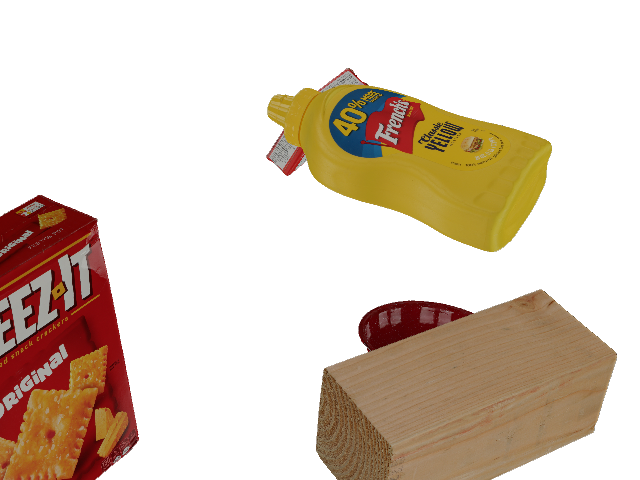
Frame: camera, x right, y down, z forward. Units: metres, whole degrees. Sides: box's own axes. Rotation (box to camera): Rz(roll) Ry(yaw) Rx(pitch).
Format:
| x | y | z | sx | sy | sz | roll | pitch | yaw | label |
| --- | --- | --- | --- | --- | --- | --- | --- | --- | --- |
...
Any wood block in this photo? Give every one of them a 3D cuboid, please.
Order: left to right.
| x | y | z | sx | sy | sz | roll | pitch | yaw | label |
| --- | --- | --- | --- | --- | --- | --- | --- | --- | --- |
| 0.109 | 0.123 | 0.805 | 0.205 | 0.090 | 0.091 | -17 | 40 | -27 | wood block |

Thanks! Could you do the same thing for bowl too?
| x | y | z | sx | sy | sz | roll | pitch | yaw | label |
| --- | --- | --- | --- | --- | --- | --- | --- | --- | --- |
| 0.117 | 0.124 | 1.131 | 0.162 | 0.055 | 0.162 | 5 | 25 | -3 | bowl |

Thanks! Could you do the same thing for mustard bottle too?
| x | y | z | sx | sy | sz | roll | pitch | yaw | label |
| --- | --- | --- | --- | --- | --- | --- | --- | --- | --- |
| 0.049 | -0.060 | 0.714 | 0.192 | 0.058 | 0.096 | 22 | 46 | 22 | mustard bottle |

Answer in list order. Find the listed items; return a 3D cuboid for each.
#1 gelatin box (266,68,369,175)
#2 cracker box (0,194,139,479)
| x | y | z | sx | sy | sz | roll | pitch | yaw | label |
| --- | --- | --- | --- | --- | --- | --- | --- | --- | --- |
| -0.003 | -0.108 | 0.961 | 0.089 | 0.030 | 0.073 | -44 | -6 | -44 | gelatin box |
| -0.217 | 0.101 | 0.756 | 0.072 | 0.214 | 0.163 | 19 | 39 | 30 | cracker box |
